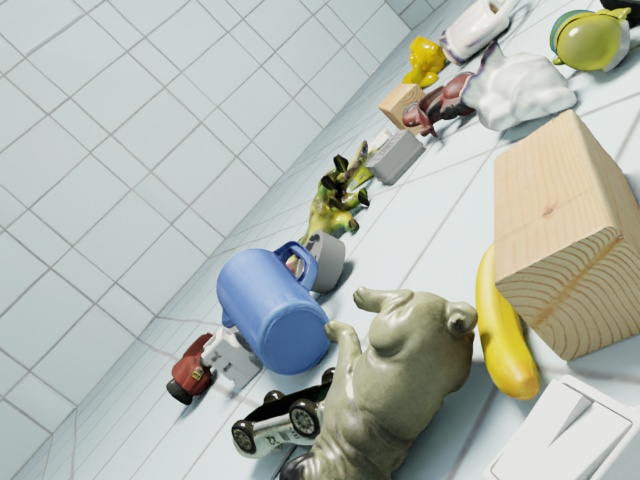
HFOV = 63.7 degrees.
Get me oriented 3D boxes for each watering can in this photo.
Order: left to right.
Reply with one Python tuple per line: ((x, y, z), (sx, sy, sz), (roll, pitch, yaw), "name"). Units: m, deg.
((0.436, -0.593, 1.385), (0.221, 0.103, 0.356), (-35, 18, 40), "watering can")

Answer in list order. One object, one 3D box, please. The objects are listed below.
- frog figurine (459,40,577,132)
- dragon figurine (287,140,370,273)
((0.305, -0.215, 0.758), (0.139, 0.120, 0.161), (-42, 47, -19), "frog figurine")
((0.004, -0.058, 1.160), (0.238, 0.122, 0.419), (-46, 9, 37), "dragon figurine")
